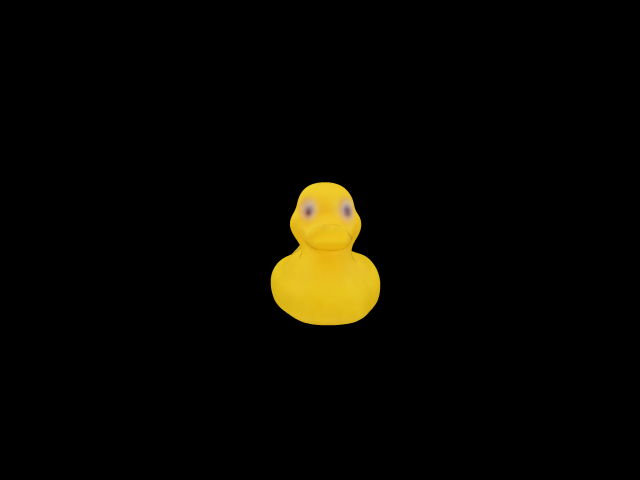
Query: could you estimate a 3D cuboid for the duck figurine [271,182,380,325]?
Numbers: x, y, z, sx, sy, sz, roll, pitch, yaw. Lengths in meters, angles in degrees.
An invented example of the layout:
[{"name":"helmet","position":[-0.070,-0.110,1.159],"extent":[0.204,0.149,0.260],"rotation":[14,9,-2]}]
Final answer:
[{"name":"duck figurine","position":[0.004,0.001,0.400],"extent":[0.077,0.086,0.104],"rotation":[-1,15,-3]}]
